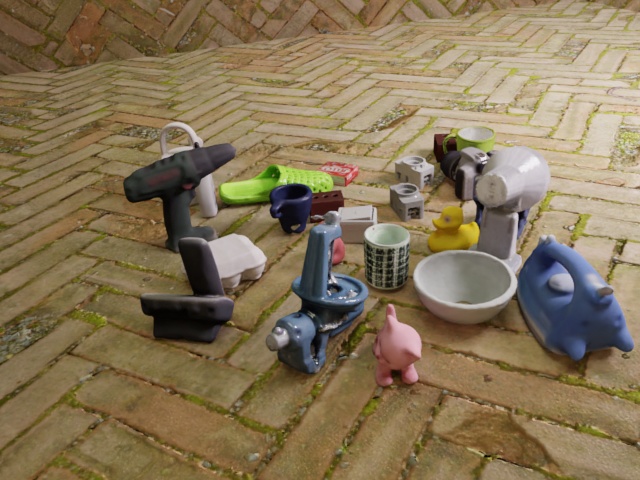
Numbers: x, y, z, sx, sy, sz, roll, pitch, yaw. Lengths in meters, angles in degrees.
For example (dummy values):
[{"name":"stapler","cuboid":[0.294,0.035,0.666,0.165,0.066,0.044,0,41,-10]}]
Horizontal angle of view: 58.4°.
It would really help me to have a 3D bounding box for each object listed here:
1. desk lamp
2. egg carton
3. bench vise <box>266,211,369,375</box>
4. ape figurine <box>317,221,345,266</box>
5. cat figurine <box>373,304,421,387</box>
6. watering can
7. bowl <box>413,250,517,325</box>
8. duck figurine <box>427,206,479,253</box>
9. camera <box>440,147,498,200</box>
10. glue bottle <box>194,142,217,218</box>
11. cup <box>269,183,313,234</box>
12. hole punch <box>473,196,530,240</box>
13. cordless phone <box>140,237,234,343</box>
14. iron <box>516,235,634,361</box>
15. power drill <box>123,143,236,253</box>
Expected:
[{"name":"desk lamp","cuboid":[0.325,-0.045,1.028,0.117,0.214,0.204,16,37,29]},{"name":"egg carton","cuboid":[-0.183,0.046,1.082,0.151,0.069,0.107,-22,35,-26]},{"name":"bench vise","cuboid":[0.003,0.080,0.858,0.121,0.220,0.207,6,33,17]},{"name":"ape figurine","cuboid":[0.010,0.004,1.105,0.076,0.092,0.077,-6,32,-2]},{"name":"cat figurine","cuboid":[0.111,0.148,0.833,0.067,0.118,0.127,-4,32,1]},{"name":"watering can","cuboid":[-0.326,-0.191,1.367,0.101,0.194,0.172,-9,32,-8]},{"name":"bowl","cuboid":[0.237,0.089,0.953,0.167,0.075,0.167,-3,32,2]},{"name":"duck figurine","cuboid":[0.264,-0.026,1.127,0.104,0.086,0.077,-10,32,-9]},{"name":"camera","cuboid":[0.357,-0.174,1.341,0.143,0.101,0.136,-17,34,-19]},{"name":"glue bottle","cuboid":[-0.264,-0.141,1.299,0.037,0.173,0.078,-7,32,-3]},{"name":"cup","cuboid":[-0.064,-0.055,1.207,0.091,0.095,0.118,13,36,27]},{"name":"hole punch","cuboid":[0.369,-0.064,1.170,0.108,0.091,0.101,13,36,27]},{"name":"cordless phone","cuboid":[-0.225,0.070,0.938,0.147,0.185,0.094,0,32,7]},{"name":"iron","cuboid":[0.383,0.067,0.906,0.118,0.142,0.258,-8,32,-6]},{"name":"power drill","cuboid":[-0.272,-0.085,1.174,0.230,0.209,0.075,-12,32,-13]}]
